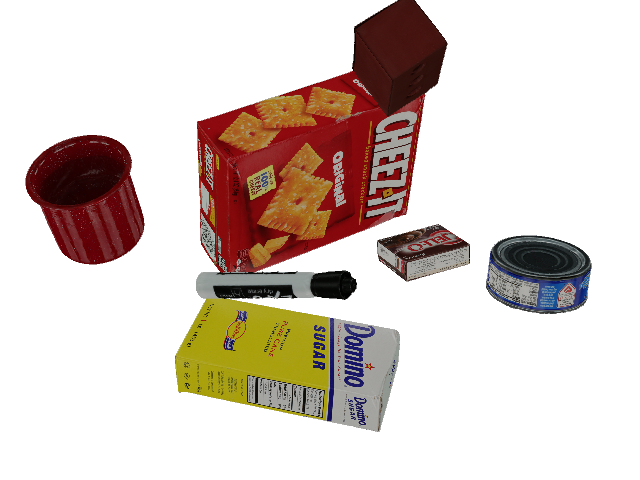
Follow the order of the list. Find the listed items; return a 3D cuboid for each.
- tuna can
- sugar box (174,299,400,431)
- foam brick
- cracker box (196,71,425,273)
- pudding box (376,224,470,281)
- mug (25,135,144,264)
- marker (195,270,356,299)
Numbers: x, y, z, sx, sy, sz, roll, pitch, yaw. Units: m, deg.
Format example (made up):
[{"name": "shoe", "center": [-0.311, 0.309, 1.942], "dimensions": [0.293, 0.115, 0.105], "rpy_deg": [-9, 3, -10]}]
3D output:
[{"name": "tuna can", "center": [0.184, 0.027, 0.901], "dimensions": [0.086, 0.034, 0.086], "rpy_deg": [2, 25, -1]}, {"name": "sugar box", "center": [-0.026, 0.101, 0.907], "dimensions": [0.176, 0.048, 0.093], "rpy_deg": [7, 35, 11]}, {"name": "foam brick", "center": [0.060, -0.142, 0.827], "dimensions": [0.053, 0.051, 0.078], "rpy_deg": [-33, -13, -7]}, {"name": "cracker box", "center": [-0.010, -0.066, 1.035], "dimensions": [0.213, 0.164, 0.072], "rpy_deg": [-20, 51, -22]}, {"name": "pudding box", "center": [0.154, 0.017, 1.596], "dimensions": [0.113, 0.039, 0.090], "rpy_deg": [-17, 26, -20]}, {"name": "mug", "center": [-0.205, -0.042, 0.956], "dimensions": [0.093, 0.117, 0.081], "rpy_deg": [-8, -43, 2]}, {"name": "marker", "center": [-0.030, 0.030, 0.714], "dimensions": [0.121, 0.020, 0.020], "rpy_deg": [-1, -1, 31]}]
